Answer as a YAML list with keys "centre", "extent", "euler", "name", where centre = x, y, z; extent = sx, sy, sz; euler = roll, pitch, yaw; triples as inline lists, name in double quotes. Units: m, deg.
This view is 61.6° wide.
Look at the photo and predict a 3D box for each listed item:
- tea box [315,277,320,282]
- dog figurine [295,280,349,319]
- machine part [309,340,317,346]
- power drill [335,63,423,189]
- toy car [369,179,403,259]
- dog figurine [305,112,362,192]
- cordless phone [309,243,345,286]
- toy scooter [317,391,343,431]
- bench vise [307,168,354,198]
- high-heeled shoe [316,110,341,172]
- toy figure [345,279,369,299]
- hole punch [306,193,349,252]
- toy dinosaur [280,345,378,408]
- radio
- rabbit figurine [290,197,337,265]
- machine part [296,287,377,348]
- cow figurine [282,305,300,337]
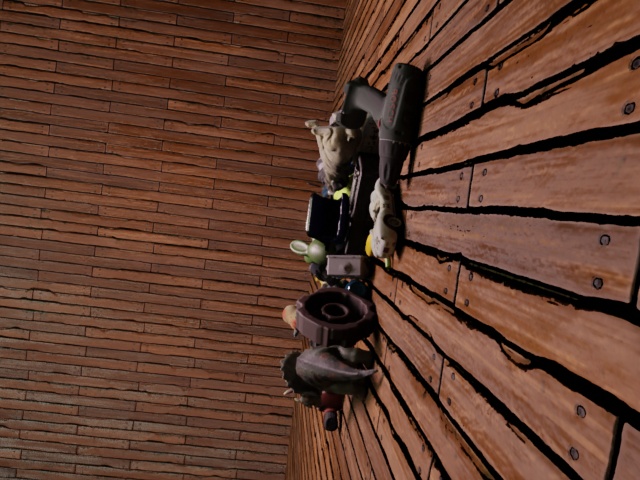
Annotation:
- centre: [0.042, 0.055, 1.748]
  extent: [0.068, 0.098, 0.169]
  euler: [163, 112, -85]
  name: "tea box"
- centre: [0.009, 0.171, 1.520]
  extent: [0.219, 0.192, 0.108]
  euler: [-129, 26, -66]
  name: "dog figurine"
- centre: [0.020, 0.287, 1.492]
  extent: [0.139, 0.039, 0.084]
  euler: [23, 114, 40]
  name: "machine part"
- centre: [0.113, -0.237, 1.070]
  extent: [0.207, 0.086, 0.231]
  euler: [42, 122, 58]
  name: "power drill"
- centre: [0.128, -0.049, 1.076]
  extent: [0.202, 0.056, 0.073]
  euler: [-88, 7, -47]
  name: "toy car"
- centre: [0.052, -0.194, 1.283]
  extent: [0.172, 0.121, 0.190]
  euler: [-119, 14, -64]
  name: "dog figurine"
- centre: [0.041, 0.048, 1.537]
  extent: [0.146, 0.088, 0.184]
  euler: [-38, 10, 4]
  name: "cordless phone"
- centre: [0.027, 0.430, 1.505]
  extent: [0.135, 0.075, 0.183]
  euler: [159, 113, -87]
  name: "toy scooter"
- centre: [0.060, -0.185, 1.631]
  extent: [0.240, 0.129, 0.223]
  euler: [-39, 33, 57]
  name: "bench vise"
- centre: [0.061, -0.252, 1.455]
  extent: [0.145, 0.086, 0.249]
  euler: [-40, 44, 27]
  name: "high-heeled shoe"
- centre: [0.086, 0.136, 1.322]
  extent: [0.154, 0.058, 0.064]
  euler: [96, -174, -75]
  name: "toy figure"
- centre: [0.035, -0.050, 1.274]
  extent: [0.115, 0.092, 0.142]
  euler: [24, -113, -62]
  name: "hole punch"
- centre: [0.007, 0.292, 1.215]
  extent: [0.404, 0.192, 0.131]
  euler: [104, 170, -66]
  name: "toy dinosaur"
- centre: [0.108, -0.087, 1.273]
  extent: [0.131, 0.073, 0.229]
  euler: [-89, 8, -56]
  name: "radio"
- centre: [-0.003, -0.004, 1.397]
  extent: [0.159, 0.121, 0.170]
  euler: [-30, 34, 29]
  name: "rabbit figurine"
- centre: [0.033, 0.169, 1.179]
  extent: [0.179, 0.179, 0.056]
  euler: [-93, 7, -67]
  name: "machine part"
- centre: [-0.018, 0.241, 1.589]
  extent: [0.127, 0.195, 0.085]
  euler: [-106, 35, -70]
  name: "cow figurine"
